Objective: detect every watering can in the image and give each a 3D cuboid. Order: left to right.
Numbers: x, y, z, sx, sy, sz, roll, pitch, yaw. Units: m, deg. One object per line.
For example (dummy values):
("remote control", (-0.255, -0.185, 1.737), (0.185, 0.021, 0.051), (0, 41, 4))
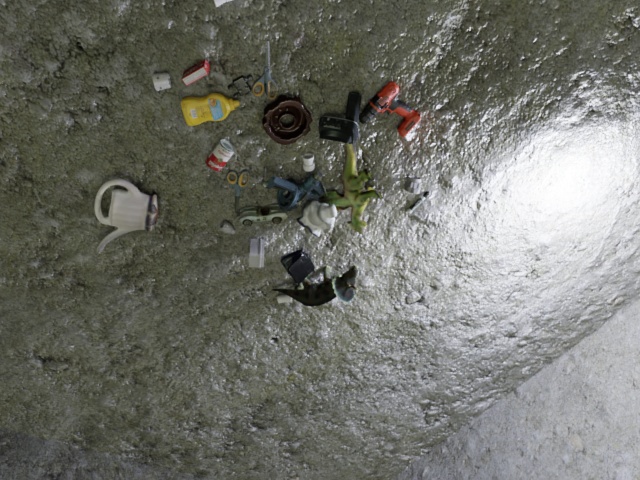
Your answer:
("watering can", (-0.736, -0.080, 1.953), (0.224, 0.340, 0.106), (9, 34, -16))

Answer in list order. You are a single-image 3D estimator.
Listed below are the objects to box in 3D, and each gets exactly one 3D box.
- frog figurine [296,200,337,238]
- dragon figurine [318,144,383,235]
("frog figurine", (0.006, -0.102, 2.036), (0.157, 0.138, 0.124), (-43, -9, 32))
("dragon figurine", (0.100, -0.197, 2.012), (0.241, 0.404, 0.125), (-24, 24, 18))
